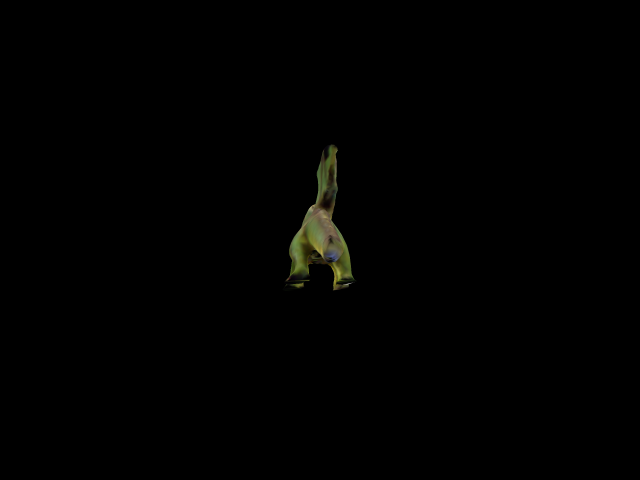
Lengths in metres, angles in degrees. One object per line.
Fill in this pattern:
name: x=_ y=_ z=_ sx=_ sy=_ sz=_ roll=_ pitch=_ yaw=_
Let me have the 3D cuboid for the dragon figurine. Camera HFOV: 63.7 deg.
dragon figurine: x=0.003 y=-0.043 z=0.850 sx=0.122 sy=0.246 sz=0.405 roll=2 pitch=-16 yaw=-7
